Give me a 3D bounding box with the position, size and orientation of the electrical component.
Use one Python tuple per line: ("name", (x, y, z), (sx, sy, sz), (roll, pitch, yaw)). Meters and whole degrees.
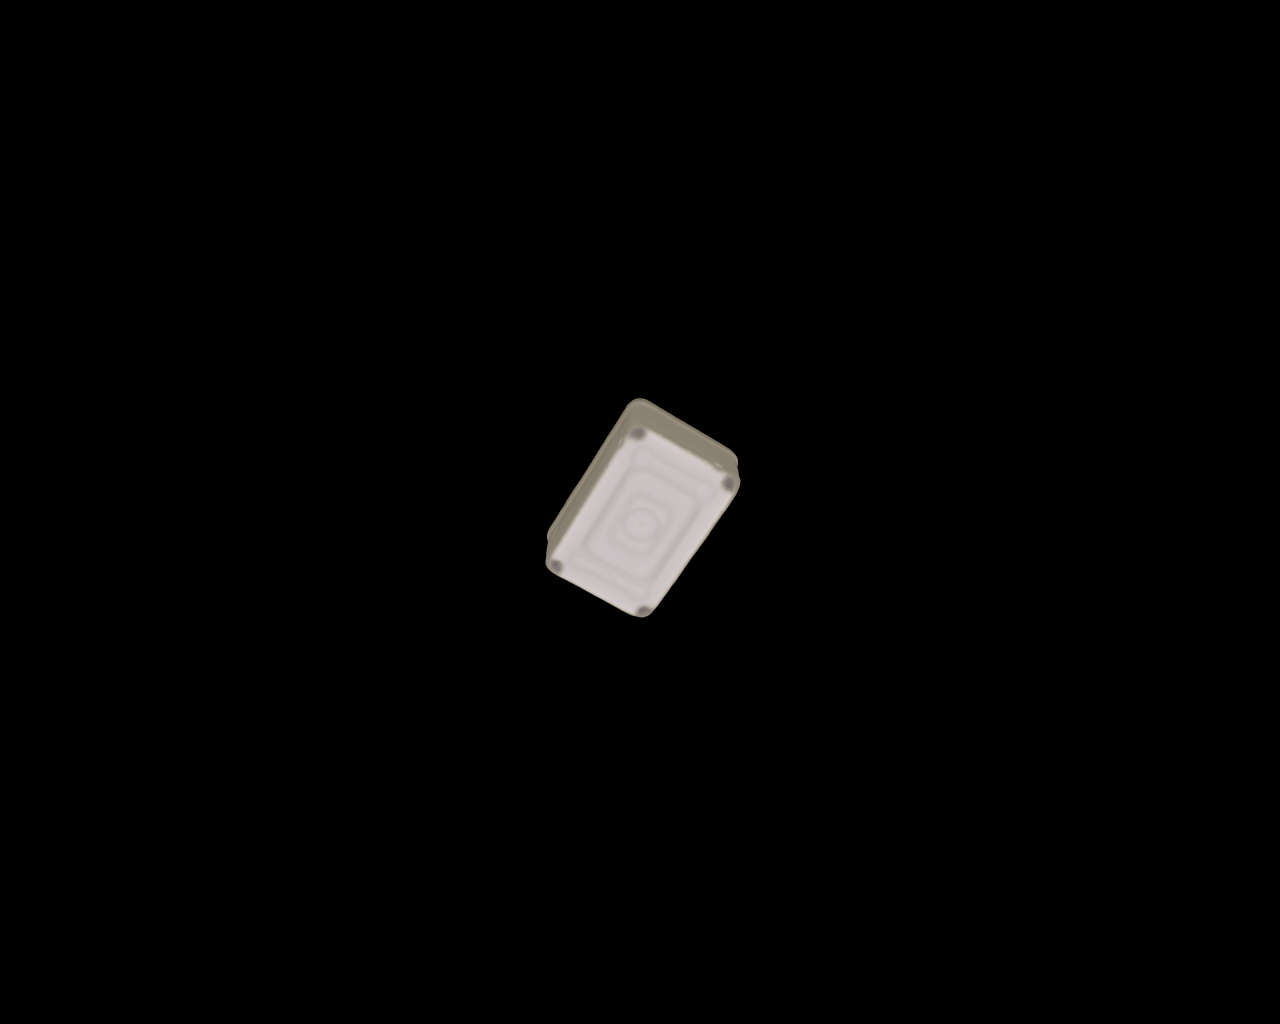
("electrical component", (0.001, -0.003, 0.650), (0.078, 0.113, 0.057), (30, 20, -12))
